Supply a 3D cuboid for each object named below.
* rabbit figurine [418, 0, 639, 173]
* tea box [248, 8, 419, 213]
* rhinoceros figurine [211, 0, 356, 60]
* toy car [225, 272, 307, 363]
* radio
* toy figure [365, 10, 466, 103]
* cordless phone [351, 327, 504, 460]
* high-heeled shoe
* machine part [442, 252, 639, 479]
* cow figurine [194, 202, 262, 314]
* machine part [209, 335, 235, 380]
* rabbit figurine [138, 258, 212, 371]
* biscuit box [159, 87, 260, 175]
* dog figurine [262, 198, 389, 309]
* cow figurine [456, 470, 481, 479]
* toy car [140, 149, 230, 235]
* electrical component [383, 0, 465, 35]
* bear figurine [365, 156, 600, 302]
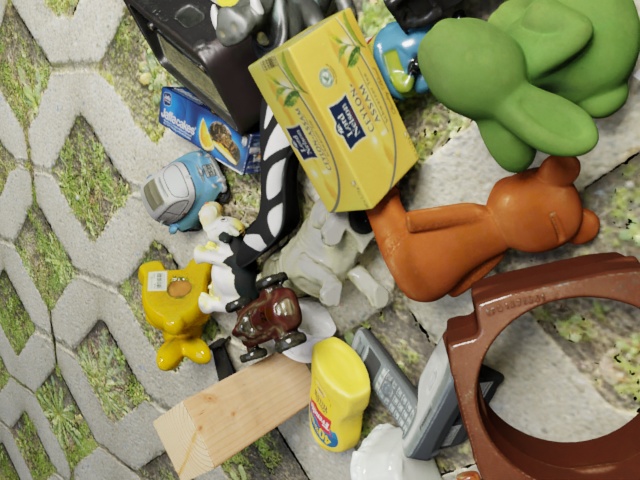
[{"bbox_3d":[0.157,-0.135,0.435,0.121,0.170,0.159,-14,94,71],"label":"rabbit figurine"},{"bbox_3d":[0.019,-0.122,0.530,0.068,0.098,0.169,-1,127,48],"label":"tea box"},{"bbox_3d":[-0.036,-0.248,0.577,0.073,0.190,0.112,-1,126,39],"label":"rhinoceros figurine"},{"bbox_3d":[-0.078,0.104,0.677,0.202,0.053,0.089,-33,75,58],"label":"toy car"},{"bbox_3d":[-0.157,-0.248,0.698,0.230,0.073,0.131,41,166,30],"label":"radio"},{"bbox_3d":[0.072,-0.180,0.572,0.180,0.082,0.089,-3,100,38],"label":"toy figure"},{"bbox_3d":[0.108,0.145,0.637,0.184,0.089,0.146,47,130,44],"label":"cordless phone"},{"bbox_3d":[-0.077,-0.075,0.699,0.145,0.086,0.248,48,120,2],"label":"high-heeled shoe"},{"bbox_3d":[0.222,0.121,0.472,0.202,0.087,0.200,-14,96,16],"label":"machine part"},{"bbox_3d":[-0.133,0.026,0.800,0.098,0.068,0.167,2,107,12],"label":"cow figurine"},{"bbox_3d":[-0.151,0.231,0.896,0.084,0.039,0.138,-12,95,47],"label":"machine part"},{"bbox_3d":[-0.222,0.131,0.881,0.173,0.122,0.162,107,149,-54],"label":"rabbit figurine"},{"bbox_3d":[-0.150,-0.161,0.774,0.203,0.063,0.059,32,119,30],"label":"biscuit box"},{"bbox_3d":[-0.005,-0.001,0.677,0.191,0.121,0.172,11,83,53],"label":"dog figurine"},{"bbox_3d":[0.250,0.288,0.543,0.195,0.085,0.127,-19,83,39],"label":"cow figurine"},{"bbox_3d":[-0.219,-0.071,0.831,0.162,0.103,0.109,-29,83,43],"label":"toy car"},{"bbox_3d":[0.103,-0.275,0.499,0.115,0.058,0.134,-25,58,22],"label":"electrical component"},{"bbox_3d":[0.155,-0.023,0.535,0.196,0.120,0.132,-32,35,16],"label":"bear figurine"}]
